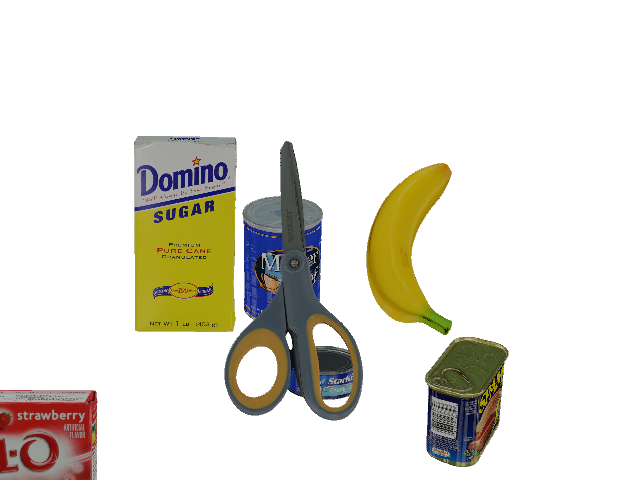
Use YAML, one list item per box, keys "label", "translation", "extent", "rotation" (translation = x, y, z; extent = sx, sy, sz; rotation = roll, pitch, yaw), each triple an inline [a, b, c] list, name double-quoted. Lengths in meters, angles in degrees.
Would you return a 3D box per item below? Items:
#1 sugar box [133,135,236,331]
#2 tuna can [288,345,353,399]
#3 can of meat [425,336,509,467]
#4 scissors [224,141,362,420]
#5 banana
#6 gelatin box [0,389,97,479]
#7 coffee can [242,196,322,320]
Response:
- label: "sugar box"
  translation: [-0.123, -0.006, 0.976]
  extent: [0.093, 0.176, 0.048]
  rotation: [0, 14, -5]
- label: "tuna can"
  translation: [0.003, 0.148, 1.199]
  extent: [0.086, 0.034, 0.086]
  rotation: [1, 14, -1]
- label: "can of meat"
  translation: [0.139, 0.154, 1.019]
  extent: [0.058, 0.084, 0.101]
  rotation: [12, 27, 24]
- label: "scissors"
  translation: [-0.033, 0.030, 0.702]
  extent: [0.096, 0.202, 0.016]
  rotation: [-19, -26, -5]
- label: "banana"
  translation: [0.074, 0.002, 0.892]
  extent: [0.069, 0.197, 0.037]
  rotation: [12, -44, -6]
- label: "gelatin box"
  translation: [-0.158, 0.113, 0.535]
  extent: [0.089, 0.073, 0.030]
  rotation: [1, 6, -4]
- label: "coffee can"
  translation: [-0.050, 0.026, 1.393]
  extent: [0.103, 0.140, 0.103]
  rotation: [1, 25, -1]
